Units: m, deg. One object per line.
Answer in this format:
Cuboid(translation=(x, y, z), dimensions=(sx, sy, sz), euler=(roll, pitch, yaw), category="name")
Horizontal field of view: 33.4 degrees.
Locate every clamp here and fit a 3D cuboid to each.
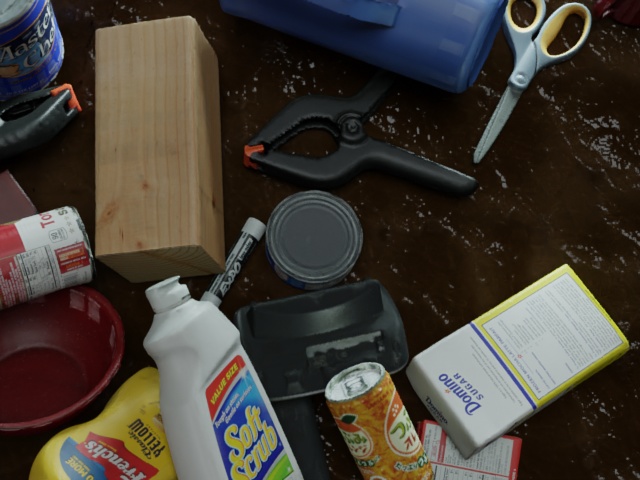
Cuboid(translation=(0.036, -0.089, 0.979), dimensions=(0.209, 0.036, 0.164), euler=(-19, 72, -12), category="clamp")
Cuboid(translation=(-0.297, -0.091, 0.940), dimensions=(0.171, 0.039, 0.120), euler=(-35, 46, -29), category="clamp")

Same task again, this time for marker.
Cuboid(translation=(-0.084, 0.035, 0.941), dimensions=(0.020, 0.020, 0.121), euler=(29, 73, 4), category="marker")

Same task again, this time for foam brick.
Cuboid(translation=(-0.284, -0.012, 0.921), dimensions=(0.078, 0.053, 0.051), euler=(-36, 79, -15), category="foam brick")

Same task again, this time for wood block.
Cuboid(translation=(-0.137, -0.077, 0.925), dimensions=(0.090, 0.090, 0.206), euler=(-6, 73, 8), category="wood block")

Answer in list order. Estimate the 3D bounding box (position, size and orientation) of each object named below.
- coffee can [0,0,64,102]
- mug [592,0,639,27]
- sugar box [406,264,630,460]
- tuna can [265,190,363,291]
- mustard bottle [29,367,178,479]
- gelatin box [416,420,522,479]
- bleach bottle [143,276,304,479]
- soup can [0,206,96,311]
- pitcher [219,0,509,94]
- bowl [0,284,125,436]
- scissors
Cuboid(translation=(-0.284, -0.195, 0.930), dimensions=(0.102, 0.140, 0.103), euler=(1, 73, -5), category="coffee can")
Cuboid(translation=(0.308, -0.252, 1.030), dimensions=(0.117, 0.081, 0.093), euler=(-41, 80, -15), category="mug")
Cuboid(translation=(0.169, 0.102, 0.913), dimensions=(0.176, 0.048, 0.093), euler=(-28, 70, -19), category="sugar box")
Cuboid(translation=(-0.006, 0.001, 0.950), dimensions=(0.086, 0.034, 0.086), euler=(1, 73, -4), category="tuna can")
Cuboid(translation=(-0.165, 0.181, 0.821), dimensions=(0.096, 0.058, 0.191), euler=(47, 41, 4), category="mustard bottle")
Cuboid(translation=(0.121, 0.197, 0.904), dimensions=(0.089, 0.030, 0.073), euler=(11, 74, -2), category="gelatin box")
Cuboid(translation=(-0.079, 0.151, 0.828), dimensions=(0.102, 0.068, 0.251), euler=(-28, 99, -44), category="bleach bottle")
Cuboid(translation=(-0.241, 0.018, 0.868), dimensions=(0.102, 0.069, 0.068), euler=(-18, 75, -21), category="soup can")
Cuboid(translation=(0.037, -0.221, 0.949), dimensions=(0.243, 0.145, 0.149), euler=(24, 66, 10), category="pitcher")
Cuboid(translation=(-0.238, 0.104, 0.869), dimensions=(0.162, 0.055, 0.162), euler=(1, 44, -2), category="bowl")
Cuboid(translation=(0.181, -0.169, 1.028), dimensions=(0.096, 0.016, 0.201), euler=(43, 74, 10), category="scissors")
